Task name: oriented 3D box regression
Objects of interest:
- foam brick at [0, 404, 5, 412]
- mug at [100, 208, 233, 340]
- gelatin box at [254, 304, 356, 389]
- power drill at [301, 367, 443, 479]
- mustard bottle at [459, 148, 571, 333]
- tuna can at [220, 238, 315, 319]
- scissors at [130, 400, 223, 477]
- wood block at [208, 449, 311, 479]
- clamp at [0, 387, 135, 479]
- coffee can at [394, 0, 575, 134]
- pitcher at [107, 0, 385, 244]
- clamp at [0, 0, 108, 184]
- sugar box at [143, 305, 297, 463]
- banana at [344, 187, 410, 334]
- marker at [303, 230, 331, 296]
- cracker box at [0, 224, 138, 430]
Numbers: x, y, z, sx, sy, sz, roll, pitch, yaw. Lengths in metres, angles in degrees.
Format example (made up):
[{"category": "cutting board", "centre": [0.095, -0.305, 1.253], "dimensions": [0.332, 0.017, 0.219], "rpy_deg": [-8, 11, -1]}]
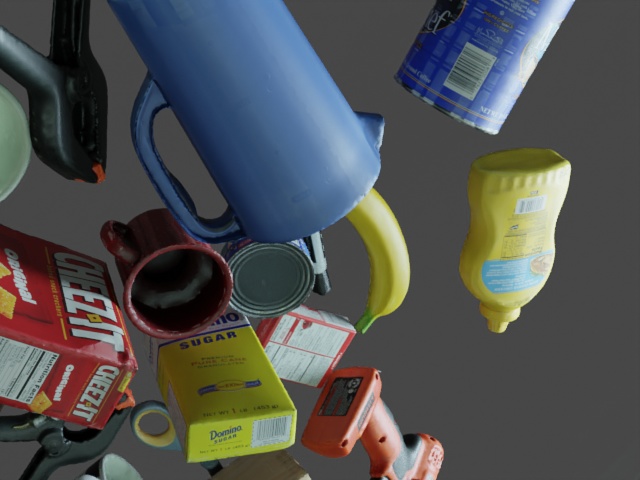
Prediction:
[{"category": "foam brick", "centre": [-0.277, 0.115, 0.873], "dimensions": [0.053, 0.051, 0.078], "rpy_deg": [30, 101, -12]}, {"category": "mug", "centre": [-0.138, 0.020, 0.907], "dimensions": [0.117, 0.081, 0.093], "rpy_deg": [31, 104, -33]}, {"category": "gelatin box", "centre": [-0.021, 0.100, 1.034], "dimensions": [0.089, 0.030, 0.073], "rpy_deg": [19, 112, -30]}, {"category": "power drill", "centre": [0.052, 0.234, 1.073], "dimensions": [0.057, 0.184, 0.187], "rpy_deg": [-7, 130, 33]}, {"category": "mustard bottle", "centre": [0.185, 0.007, 1.045], "dimensions": [0.096, 0.058, 0.192], "rpy_deg": [-10, 121, -21]}, {"category": "tuna can", "centre": [-0.049, 0.028, 0.969], "dimensions": [0.086, 0.034, 0.086], "rpy_deg": [-5, 123, -8]}, {"category": "scissors", "centre": [-0.132, 0.218, 1.066], "dimensions": [0.096, 0.016, 0.202], "rpy_deg": [-13, 123, -13]}, {"category": "wood block", "centre": [-0.098, 0.300, 1.048], "dimensions": [0.206, 0.090, 0.091], "rpy_deg": [-33, 119, -15]}, {"category": "clamp", "centre": [-0.256, 0.175, 0.978], "dimensions": [0.171, 0.039, 0.120], "rpy_deg": [-36, 122, -7]}, {"category": "coffee can", "centre": [0.140, -0.174, 0.894], "dimensions": [0.102, 0.103, 0.140], "rpy_deg": [18, 111, -30]}, {"category": "pitcher", "centre": [-0.069, -0.117, 0.830], "dimensions": [0.145, 0.149, 0.242], "rpy_deg": [-7, 130, 35]}, {"category": "clamp", "centre": [-0.190, -0.131, 0.797], "dimensions": [0.036, 0.164, 0.210], "rpy_deg": [10, 143, 13]}, {"category": "sugar box", "centre": [-0.091, 0.117, 0.925], "dimensions": [0.093, 0.176, 0.048], "rpy_deg": [-4, 121, -21]}, {"category": "banana", "centre": [0.046, 0.003, 0.994], "dimensions": [0.069, 0.037, 0.198], "rpy_deg": [-32, 126, -20]}, {"category": "marker", "centre": [-0.006, 0.001, 0.988], "dimensions": [0.020, 0.020, 0.121], "rpy_deg": [-18, 124, -12]}, {"category": "cracker box", "centre": [-0.259, 0.046, 0.824], "dimensions": [0.213, 0.164, 0.072], "rpy_deg": [23, 110, -31]}]
